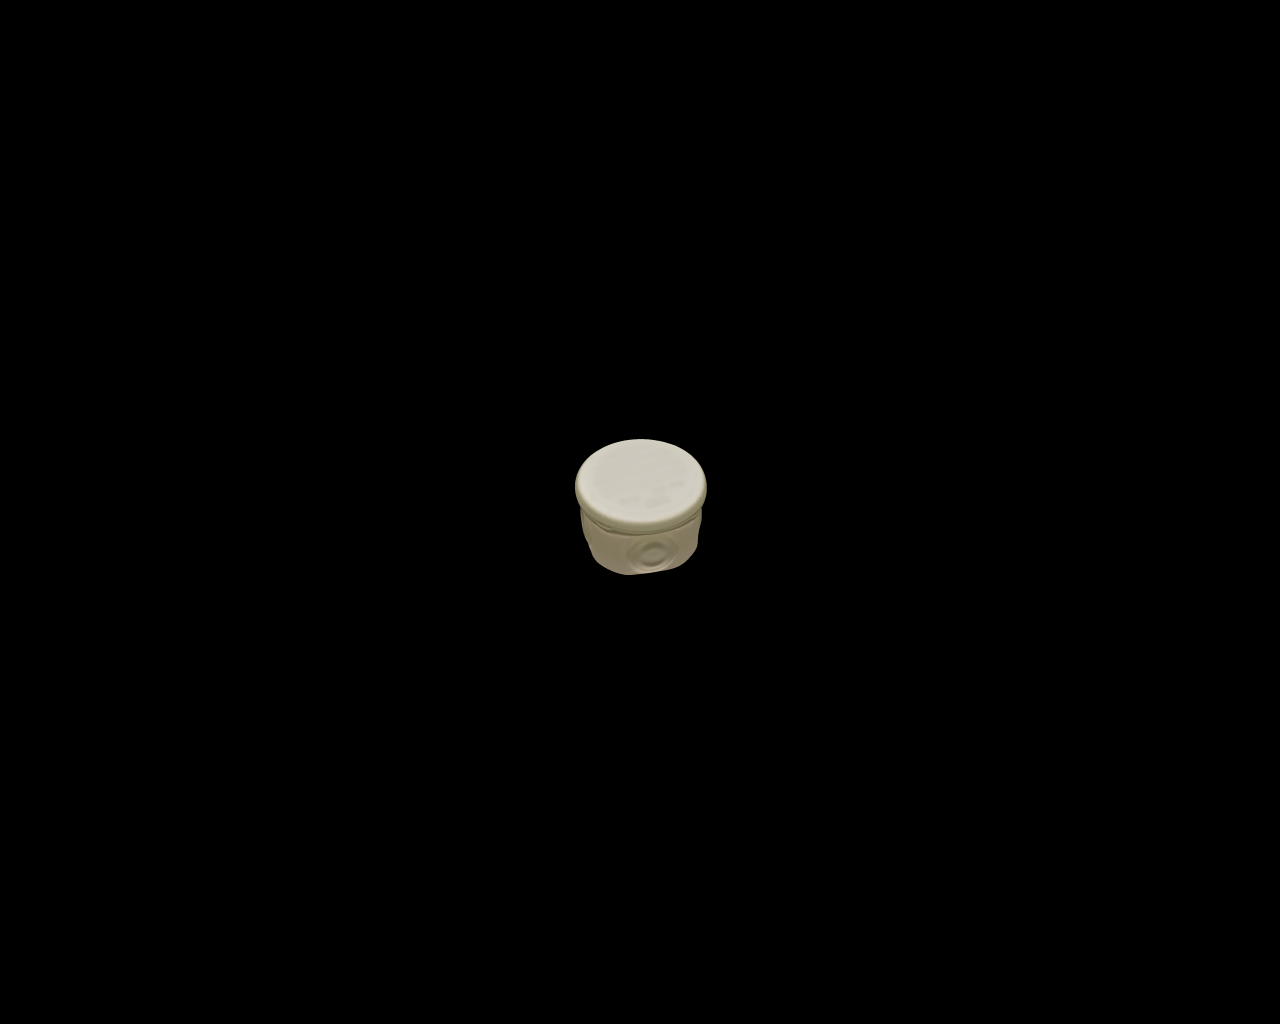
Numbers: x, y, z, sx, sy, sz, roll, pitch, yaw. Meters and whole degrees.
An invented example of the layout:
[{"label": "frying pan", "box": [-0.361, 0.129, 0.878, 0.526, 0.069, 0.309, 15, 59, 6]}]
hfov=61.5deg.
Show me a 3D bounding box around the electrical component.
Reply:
[{"label": "electrical component", "box": [0.001, -0.003, 0.650, 0.080, 0.050, 0.080, 0, 43, 0]}]
